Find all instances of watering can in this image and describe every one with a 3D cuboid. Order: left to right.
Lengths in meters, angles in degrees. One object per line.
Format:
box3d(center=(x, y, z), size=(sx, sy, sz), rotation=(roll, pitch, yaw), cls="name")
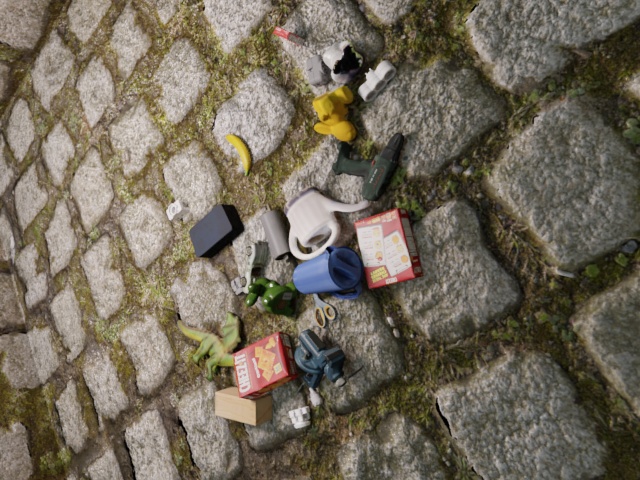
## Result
box3d(center=(0.005, -0.086, 1.703), size=(0.342, 0.104, 0.228), rotation=(-42, 64, 27), cls="watering can")

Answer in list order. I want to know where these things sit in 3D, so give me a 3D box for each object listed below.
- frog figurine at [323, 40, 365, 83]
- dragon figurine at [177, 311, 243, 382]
box3d(center=(0.074, -0.587, 1.697), size=(0.161, 0.122, 0.136), rotation=(-135, 51, -68), cls="frog figurine")
box3d(center=(-0.391, 0.385, 1.998), size=(0.242, 0.121, 0.416), rotation=(-47, 63, 6), cls="dragon figurine")
